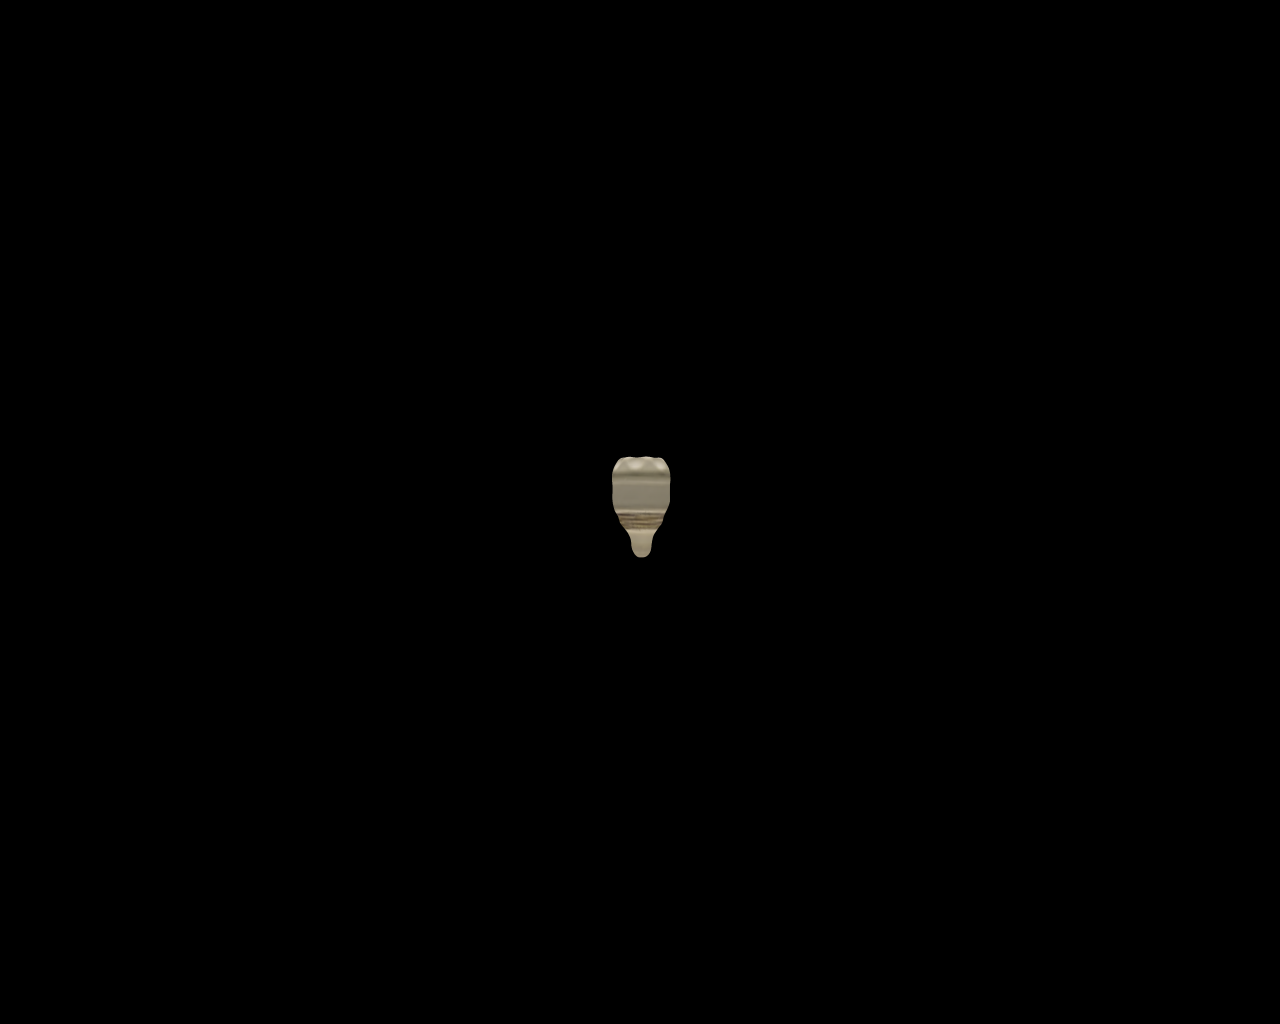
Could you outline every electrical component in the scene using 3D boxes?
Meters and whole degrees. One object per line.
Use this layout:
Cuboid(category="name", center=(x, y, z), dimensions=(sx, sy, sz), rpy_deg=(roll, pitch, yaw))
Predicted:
Cuboid(category="electrical component", center=(0.001, -0.003, 0.650), dimensions=(0.035, 0.061, 0.035), rpy_deg=(0, 0, 0))
